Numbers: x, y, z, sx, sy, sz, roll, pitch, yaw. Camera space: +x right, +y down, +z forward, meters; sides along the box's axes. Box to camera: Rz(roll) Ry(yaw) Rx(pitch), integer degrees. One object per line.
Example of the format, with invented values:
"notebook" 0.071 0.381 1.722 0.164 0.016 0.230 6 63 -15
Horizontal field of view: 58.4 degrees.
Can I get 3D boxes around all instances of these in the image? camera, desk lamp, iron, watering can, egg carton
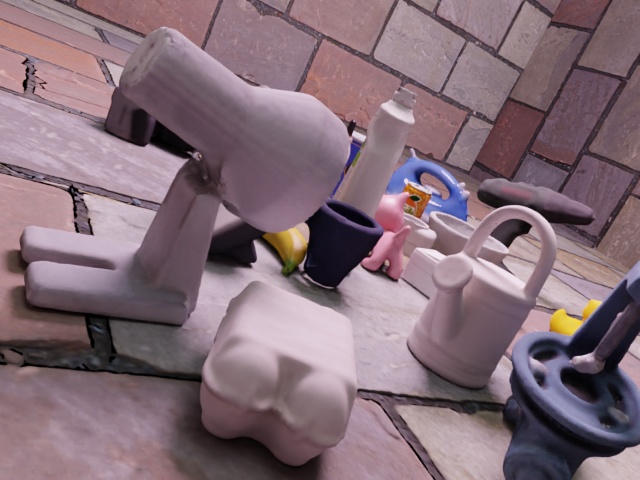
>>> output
"camera" -0.256 -0.206 0.945 0.137 0.101 0.143 26 16 -1
"desk lamp" -0.102 -0.044 0.461 0.204 0.213 0.117 13 20 -38
"iron" 0.280 -0.113 1.396 0.257 0.141 0.119 35 18 29
"watering can" 0.179 0.055 0.615 0.100 0.194 0.173 31 17 19
"egg carton" -0.027 0.090 0.416 0.107 0.069 0.150 24 16 -8

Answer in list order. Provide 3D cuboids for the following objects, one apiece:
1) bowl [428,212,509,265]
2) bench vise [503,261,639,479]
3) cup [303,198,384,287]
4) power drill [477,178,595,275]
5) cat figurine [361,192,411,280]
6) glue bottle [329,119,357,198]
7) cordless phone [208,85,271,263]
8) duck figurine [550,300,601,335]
"bowl" 0.273 0.014 1.107 0.167 0.075 0.167 24 16 -7
"bench vise" 0.231 0.098 0.511 0.121 0.219 0.207 26 16 1
"cup" 0.006 0.002 0.697 0.118 0.095 0.092 25 16 -2
"power drill" 0.406 -0.019 1.170 0.228 0.208 0.076 36 19 31
"cat figurine" 0.103 -0.020 0.874 0.067 0.118 0.127 19 17 -22
"glue bottle" 0.023 -0.129 0.996 0.037 0.173 0.078 26 16 3
"cordless phone" -0.091 -0.081 0.648 0.094 0.185 0.147 15 19 -34
"duck figurine" 0.445 0.139 0.954 0.104 0.086 0.078 30 17 16
